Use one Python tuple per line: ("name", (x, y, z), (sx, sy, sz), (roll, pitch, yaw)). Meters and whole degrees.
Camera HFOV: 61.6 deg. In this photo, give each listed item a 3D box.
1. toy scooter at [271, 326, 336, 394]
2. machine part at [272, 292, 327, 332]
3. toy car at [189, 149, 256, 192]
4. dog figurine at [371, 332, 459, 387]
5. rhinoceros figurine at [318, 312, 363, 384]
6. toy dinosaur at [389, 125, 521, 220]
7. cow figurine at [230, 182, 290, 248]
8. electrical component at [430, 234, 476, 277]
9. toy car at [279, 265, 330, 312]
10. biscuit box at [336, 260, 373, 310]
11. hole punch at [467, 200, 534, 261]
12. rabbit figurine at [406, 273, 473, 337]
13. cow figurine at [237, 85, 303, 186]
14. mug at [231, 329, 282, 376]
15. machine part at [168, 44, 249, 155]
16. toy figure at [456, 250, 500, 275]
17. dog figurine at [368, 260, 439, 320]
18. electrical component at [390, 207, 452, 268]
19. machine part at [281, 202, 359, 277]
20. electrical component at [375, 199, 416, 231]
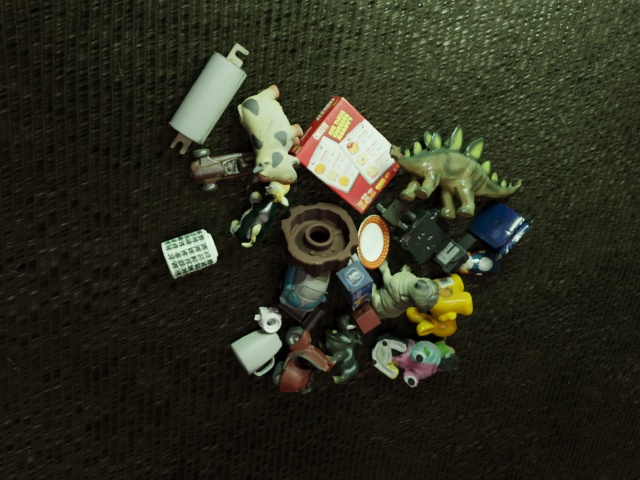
("toy scooter", (-0.037, 0.306, 1.306), (0.135, 0.075, 0.183), (22, 111, 10))
("machine part", (-0.054, 0.167, 1.304), (0.084, 0.039, 0.138), (-46, 118, 6))
("toy car", (-0.175, -0.159, 1.136), (0.202, 0.053, 0.089), (-12, 109, -14))
("dog figurine", (0.263, 0.302, 1.434), (0.219, 0.192, 0.108), (-5, 112, -54))
("rhinoceros figurine", (0.058, 0.274, 1.362), (0.112, 0.073, 0.190), (-14, 113, -13))
("toy dinosaur", (0.327, -0.151, 1.261), (0.471, 0.105, 0.198), (18, 82, -37))
("cow figurine", (-0.124, -0.063, 1.163), (0.068, 0.098, 0.167), (34, 96, -20))
("electrical component", (0.343, 0.029, 1.365), (0.119, 0.075, 0.047), (-43, 146, 4))
("toy car", (-0.020, 0.085, 1.231), (0.109, 0.103, 0.161), (24, 78, -24))
("biscuit box", (0.082, 0.107, 1.246), (0.059, 0.202, 0.063), (-33, 74, -5))
("hole punch", (0.454, -0.031, 1.370), (0.142, 0.116, 0.092), (-46, 109, 1))
("rabbit figurine", (0.316, 0.196, 1.405), (0.162, 0.122, 0.173), (-21, 133, -8))
("cow figurine", (-0.103, -0.199, 1.082), (0.127, 0.085, 0.195), (-26, 83, -14))
("mug", (-0.142, 0.267, 1.286), (0.107, 0.081, 0.109), (-33, 109, -15))
("machine part", (-0.222, -0.278, 1.061), (0.079, 0.079, 0.243), (31, 98, -26))
("toy figure", (0.397, 0.058, 1.412), (0.154, 0.058, 0.064), (1, 70, -18))
("dog figurine", (0.201, 0.150, 1.301), (0.121, 0.191, 0.172), (0, 111, -19))
("electrical component", (0.258, -0.014, 1.336), (0.134, 0.058, 0.114), (-46, 119, 2))
("machine part", (-0.002, -0.004, 1.193), (0.179, 0.179, 0.056), (-11, 148, -15))
("electrical component", (0.181, -0.067, 1.293), (0.094, 0.021, 0.063), (38, 78, 5))
